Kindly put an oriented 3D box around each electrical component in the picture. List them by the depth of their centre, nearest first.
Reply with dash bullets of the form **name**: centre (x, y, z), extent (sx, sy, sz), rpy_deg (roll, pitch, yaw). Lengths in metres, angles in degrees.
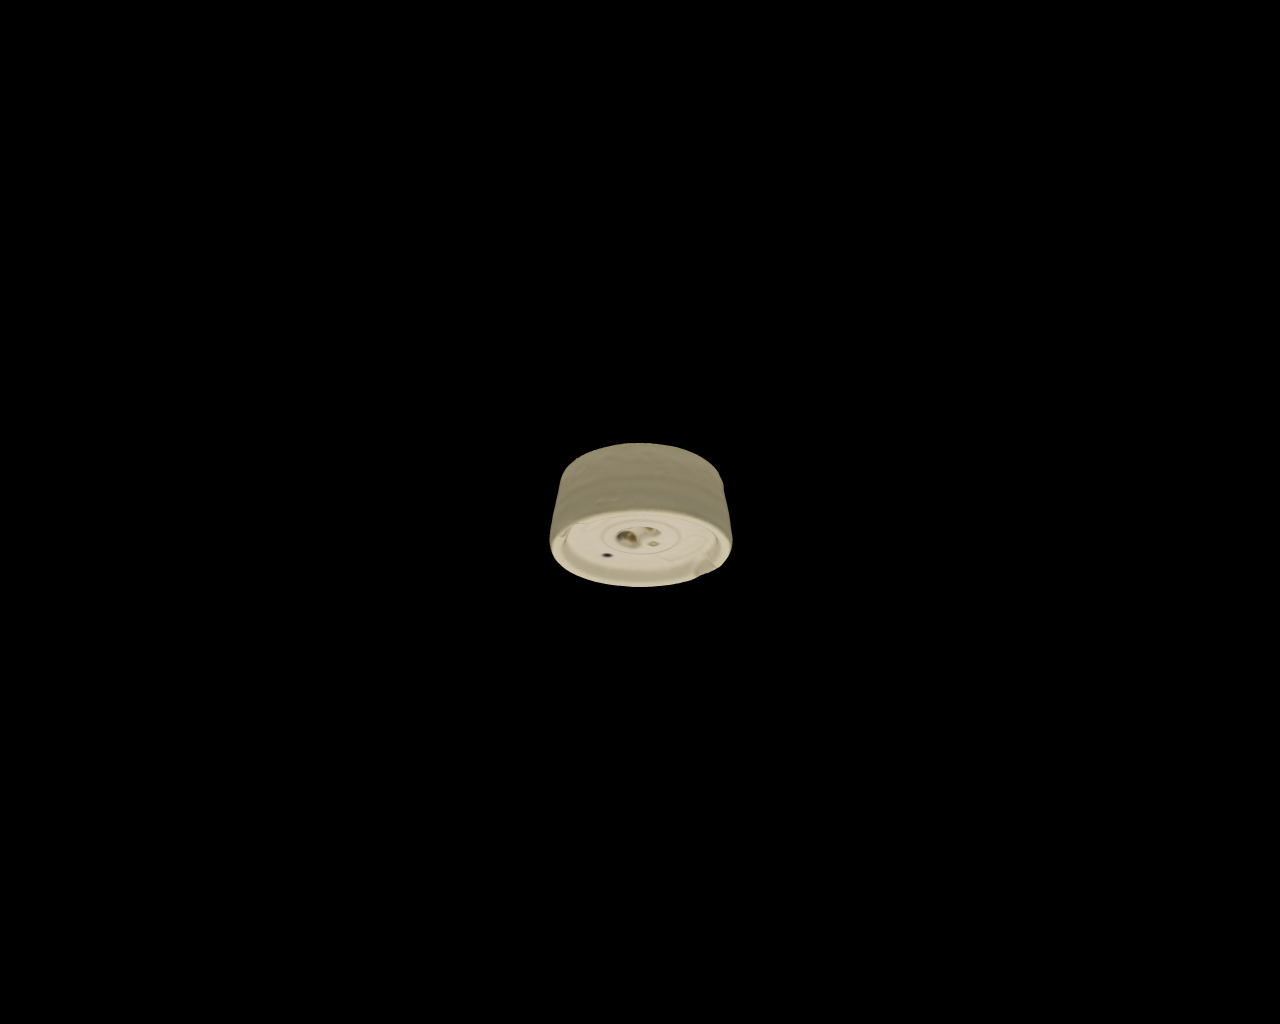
- **electrical component**: centre (0.001, -0.003, 0.650), extent (0.108, 0.060, 0.108), rpy_deg (0, -27, 0)
